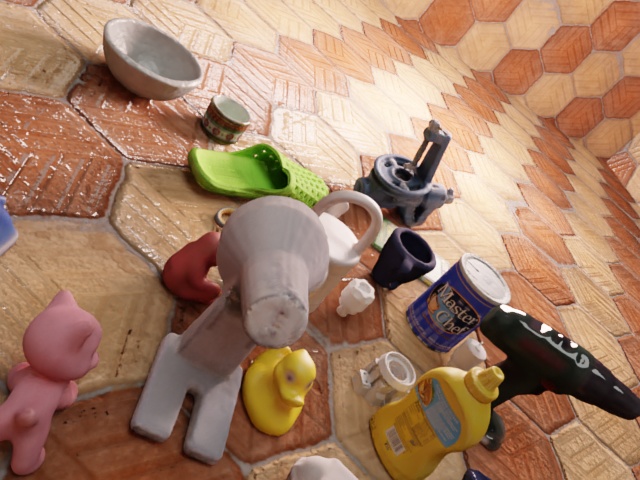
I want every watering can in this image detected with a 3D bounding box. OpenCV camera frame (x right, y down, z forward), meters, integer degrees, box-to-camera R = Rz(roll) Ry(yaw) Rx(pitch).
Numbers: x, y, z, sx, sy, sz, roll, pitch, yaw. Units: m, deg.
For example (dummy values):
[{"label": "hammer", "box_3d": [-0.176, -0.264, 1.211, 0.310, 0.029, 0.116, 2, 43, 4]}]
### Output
[{"label": "watering can", "box_3d": [0.005, 0.002, 0.782, 0.101, 0.193, 0.172, 17, 39, -32]}]

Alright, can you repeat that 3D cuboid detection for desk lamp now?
[{"label": "desk lamp", "box_3d": [-0.076, 0.081, 0.583, 0.118, 0.213, 0.203, 29, 34, -17]}]

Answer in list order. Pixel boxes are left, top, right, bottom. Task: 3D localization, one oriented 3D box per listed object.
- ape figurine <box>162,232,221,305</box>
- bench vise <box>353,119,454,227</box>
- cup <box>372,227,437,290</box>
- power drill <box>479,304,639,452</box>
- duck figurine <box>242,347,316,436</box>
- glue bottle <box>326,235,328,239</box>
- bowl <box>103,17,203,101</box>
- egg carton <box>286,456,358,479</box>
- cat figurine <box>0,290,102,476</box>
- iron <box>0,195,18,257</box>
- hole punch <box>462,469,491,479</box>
[{"label": "ape figurine", "box_3d": [-0.142, 0.028, 0.693, 0.076, 0.092, 0.077, 25, 35, -24]}, {"label": "bench vise", "box_3d": [0.195, -0.137, 1.124, 0.208, 0.219, 0.121, 1, 49, -45]}, {"label": "cup", "box_3d": [0.129, 0.046, 0.950, 0.092, 0.094, 0.118, 39, 32, -3]}, {"label": "power drill", "box_3d": [0.297, 0.210, 0.821, 0.229, 0.208, 0.076, 44, 32, 5]}, {"label": "duck figurine", "box_3d": [-0.038, 0.157, 0.651, 0.078, 0.086, 0.104, 26, 35, -22]}, {"label": "glue bottle", "box_3d": [-0.043, 0.050, 0.693, 0.037, 0.173, 0.078, 49, 33, 13]}, {"label": "bowl", "box_3d": [-0.282, -0.282, 0.937, 0.168, 0.074, 0.167, 27, 34, -20]}, {"label": "egg carton", "box_3d": [0.016, 0.290, 0.562, 0.150, 0.069, 0.107, 43, 32, 4]}, {"label": "cat figurine", "box_3d": [-0.227, 0.110, 0.481, 0.067, 0.117, 0.128, 29, 34, -18]}, {"label": "iron", "box_3d": [-0.368, -0.029, 0.479, 0.118, 0.141, 0.259, 52, 34, 17]}, {"label": "hole punch", "box_3d": [0.215, 0.335, 0.695, 0.109, 0.091, 0.101, 37, 32, -6]}]
